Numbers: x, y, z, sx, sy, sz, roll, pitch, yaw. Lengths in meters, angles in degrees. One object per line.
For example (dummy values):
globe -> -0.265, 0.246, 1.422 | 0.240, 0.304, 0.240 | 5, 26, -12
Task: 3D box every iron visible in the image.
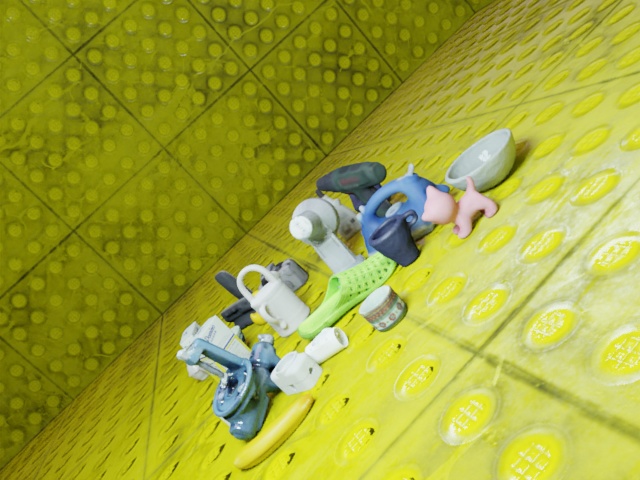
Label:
iron -> 0.167, -0.063, 1.320 | 0.258, 0.141, 0.119 | -34, 16, 33

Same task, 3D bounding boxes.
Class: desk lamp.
desk lamp -> 0.013, 0.005, 1.402 | 0.118, 0.214, 0.203 | -39, 13, 15

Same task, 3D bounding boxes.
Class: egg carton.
egg carton -> -0.321, 0.336, 1.668 | 0.107, 0.069, 0.150 | -36, 15, 28

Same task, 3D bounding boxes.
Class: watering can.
watering can -> -0.125, 0.139, 1.429 | 0.101, 0.194, 0.172 | -43, 13, -1

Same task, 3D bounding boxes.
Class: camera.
camera -> -0.113, 0.103, 1.720 | 0.143, 0.101, 0.137 | -38, 14, 23

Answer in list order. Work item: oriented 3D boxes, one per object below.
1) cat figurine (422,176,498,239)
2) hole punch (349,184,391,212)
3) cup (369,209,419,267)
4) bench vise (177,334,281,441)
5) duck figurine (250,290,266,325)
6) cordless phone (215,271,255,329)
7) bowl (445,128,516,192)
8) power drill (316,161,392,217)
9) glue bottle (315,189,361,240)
cat figurine -> 0.259, -0.067, 1.111 | 0.128, 0.118, 0.067 | -41, 13, 7
hole punch -> 0.147, -0.135, 1.728 | 0.108, 0.091, 0.101 | -39, 14, 18
cup -> 0.174, 0.000, 1.202 | 0.117, 0.095, 0.091 | -40, 13, 12
bench vise -> -0.174, 0.257, 1.137 | 0.121, 0.220, 0.207 | -36, 14, 26
duck figurine -> -0.167, 0.186, 1.649 | 0.104, 0.086, 0.077 | -43, 13, 1
cordless phone -> -0.264, 0.176, 1.749 | 0.147, 0.185, 0.094 | -35, 15, 32
bowl -> 0.351, -0.154, 1.210 | 0.167, 0.075, 0.167 | -40, 13, 12
power drill -> 0.113, -0.111, 1.485 | 0.229, 0.208, 0.076 | -25, 22, 54
glue bottle -> 0.048, -0.084, 1.675 | 0.078, 0.173, 0.037 | -40, 13, 11
